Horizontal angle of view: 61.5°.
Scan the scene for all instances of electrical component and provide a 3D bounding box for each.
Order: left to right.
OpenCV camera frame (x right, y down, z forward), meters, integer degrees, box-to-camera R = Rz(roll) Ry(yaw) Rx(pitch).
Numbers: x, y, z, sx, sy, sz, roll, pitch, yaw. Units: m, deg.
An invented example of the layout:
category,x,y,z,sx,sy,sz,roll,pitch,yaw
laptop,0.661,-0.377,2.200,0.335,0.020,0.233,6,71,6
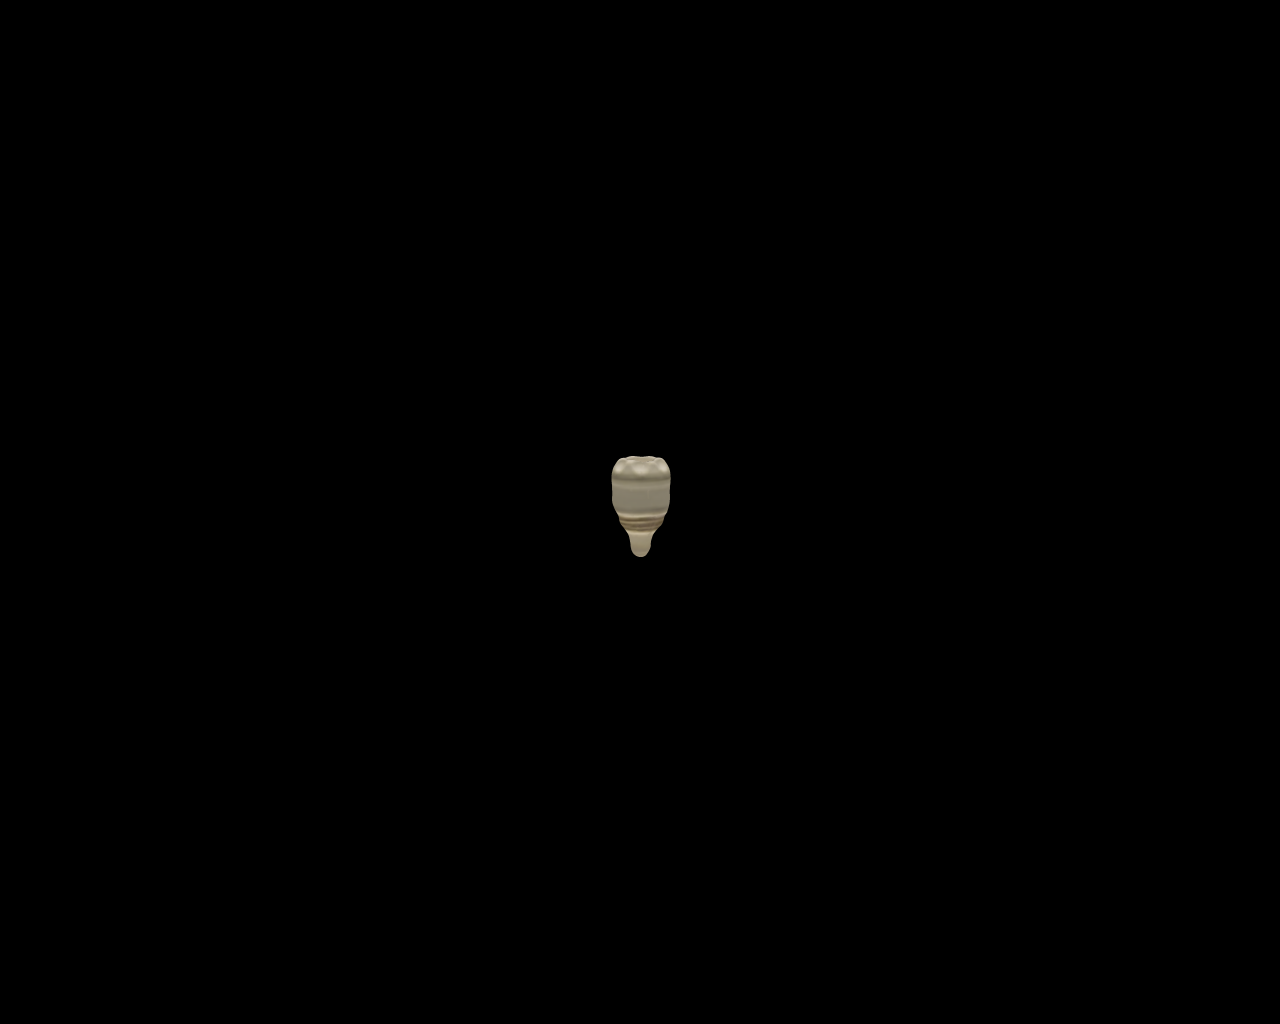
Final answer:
category,x,y,z,sx,sy,sz,roll,pitch,yaw
electrical component,0.001,-0.003,0.650,0.035,0.061,0.035,0,9,0
